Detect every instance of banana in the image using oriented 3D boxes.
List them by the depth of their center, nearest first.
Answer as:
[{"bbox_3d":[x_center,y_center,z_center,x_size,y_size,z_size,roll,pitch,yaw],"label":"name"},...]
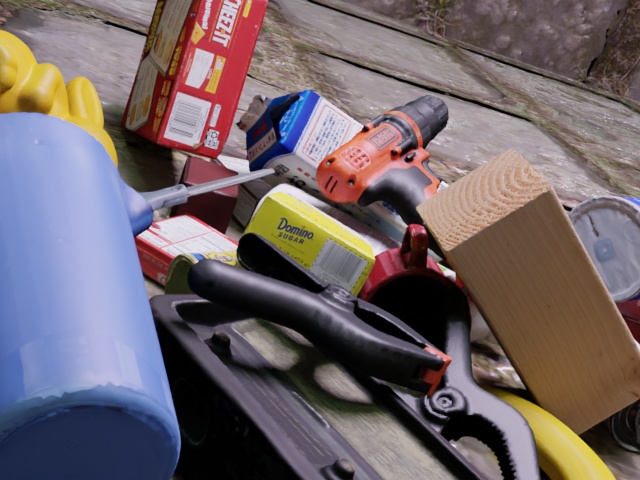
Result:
[{"bbox_3d":[0.170,0.162,0.770,0.069,0.037,0.198,14,20,-20],"label":"banana"}]

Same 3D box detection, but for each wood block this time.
[{"bbox_3d":[0.171,0.044,0.838,0.206,0.091,0.090,56,5,-25],"label":"wood block"}]

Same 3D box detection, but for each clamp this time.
[{"bbox_3d":[-0.002,0.047,0.673,0.171,0.039,0.120,28,20,15],"label":"clamp"},{"bbox_3d":[0.089,0.116,0.742,0.164,0.036,0.210,-27,49,-27],"label":"clamp"}]

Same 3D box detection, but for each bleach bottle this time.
[{"bbox_3d":[0.059,0.032,0.966,0.251,0.068,0.102,26,20,7],"label":"bleach bottle"}]

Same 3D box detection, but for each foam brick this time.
[{"bbox_3d":[-0.108,-0.037,0.991,0.051,0.053,0.078,17,21,-11],"label":"foam brick"}]

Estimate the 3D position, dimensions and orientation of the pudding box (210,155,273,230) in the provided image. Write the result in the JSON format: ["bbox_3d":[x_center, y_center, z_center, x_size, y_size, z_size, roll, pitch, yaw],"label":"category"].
[{"bbox_3d":[-0.057,-0.044,1.087,0.089,0.039,0.114,6,23,-35],"label":"pudding box"}]

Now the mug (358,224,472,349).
[{"bbox_3d":[0.071,0.044,0.874,0.093,0.117,0.081,2,17,-5],"label":"mug"}]

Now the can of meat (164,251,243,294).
[{"bbox_3d":[-0.057,0.048,0.811,0.083,0.057,0.102,-3,30,-46],"label":"can of meat"}]

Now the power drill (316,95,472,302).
[{"bbox_3d":[0.111,-0.044,0.969,0.188,0.057,0.184,41,48,13],"label":"power drill"}]

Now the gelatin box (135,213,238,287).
[{"bbox_3d":[-0.112,0.013,0.888,0.073,0.030,0.089,29,24,21],"label":"gelatin box"}]

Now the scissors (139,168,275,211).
[{"bbox_3d":[-0.142,-0.039,0.920,0.096,0.016,0.201,14,28,42],"label":"scissors"}]

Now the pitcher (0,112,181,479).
[{"bbox_3d":[-0.166,0.043,0.592,0.145,0.149,0.243,49,8,-40],"label":"pitcher"}]

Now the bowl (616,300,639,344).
[{"bbox_3d":[0.297,0.074,1.108,0.162,0.055,0.162,19,19,-7],"label":"bowl"}]

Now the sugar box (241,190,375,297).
[{"bbox_3d":[-0.005,0.001,0.838,0.093,0.048,0.176,32,7,-1],"label":"sugar box"}]

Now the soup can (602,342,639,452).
[{"bbox_3d":[0.261,0.125,0.915,0.068,0.068,0.102,15,20,-17],"label":"soup can"}]

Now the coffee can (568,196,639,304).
[{"bbox_3d":[0.313,0.009,1.055,0.140,0.103,0.103,-1,29,-48],"label":"coffee can"}]

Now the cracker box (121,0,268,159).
[{"bbox_3d":[-0.134,-0.177,1.096,0.072,0.164,0.214,16,5,-22],"label":"cracker box"}]
